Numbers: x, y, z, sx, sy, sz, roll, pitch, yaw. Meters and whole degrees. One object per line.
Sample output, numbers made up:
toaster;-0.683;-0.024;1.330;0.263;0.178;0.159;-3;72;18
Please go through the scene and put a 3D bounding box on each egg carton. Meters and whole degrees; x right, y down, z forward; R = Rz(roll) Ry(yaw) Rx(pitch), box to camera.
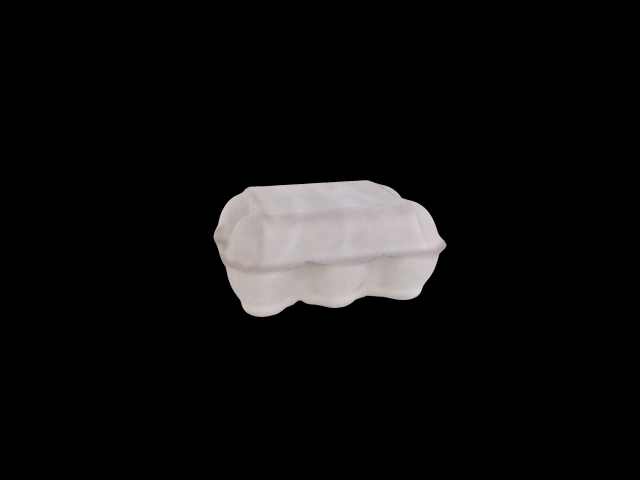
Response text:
egg carton;0.004;0.001;0.400;0.150;0.069;0.107;-6;19;-16
